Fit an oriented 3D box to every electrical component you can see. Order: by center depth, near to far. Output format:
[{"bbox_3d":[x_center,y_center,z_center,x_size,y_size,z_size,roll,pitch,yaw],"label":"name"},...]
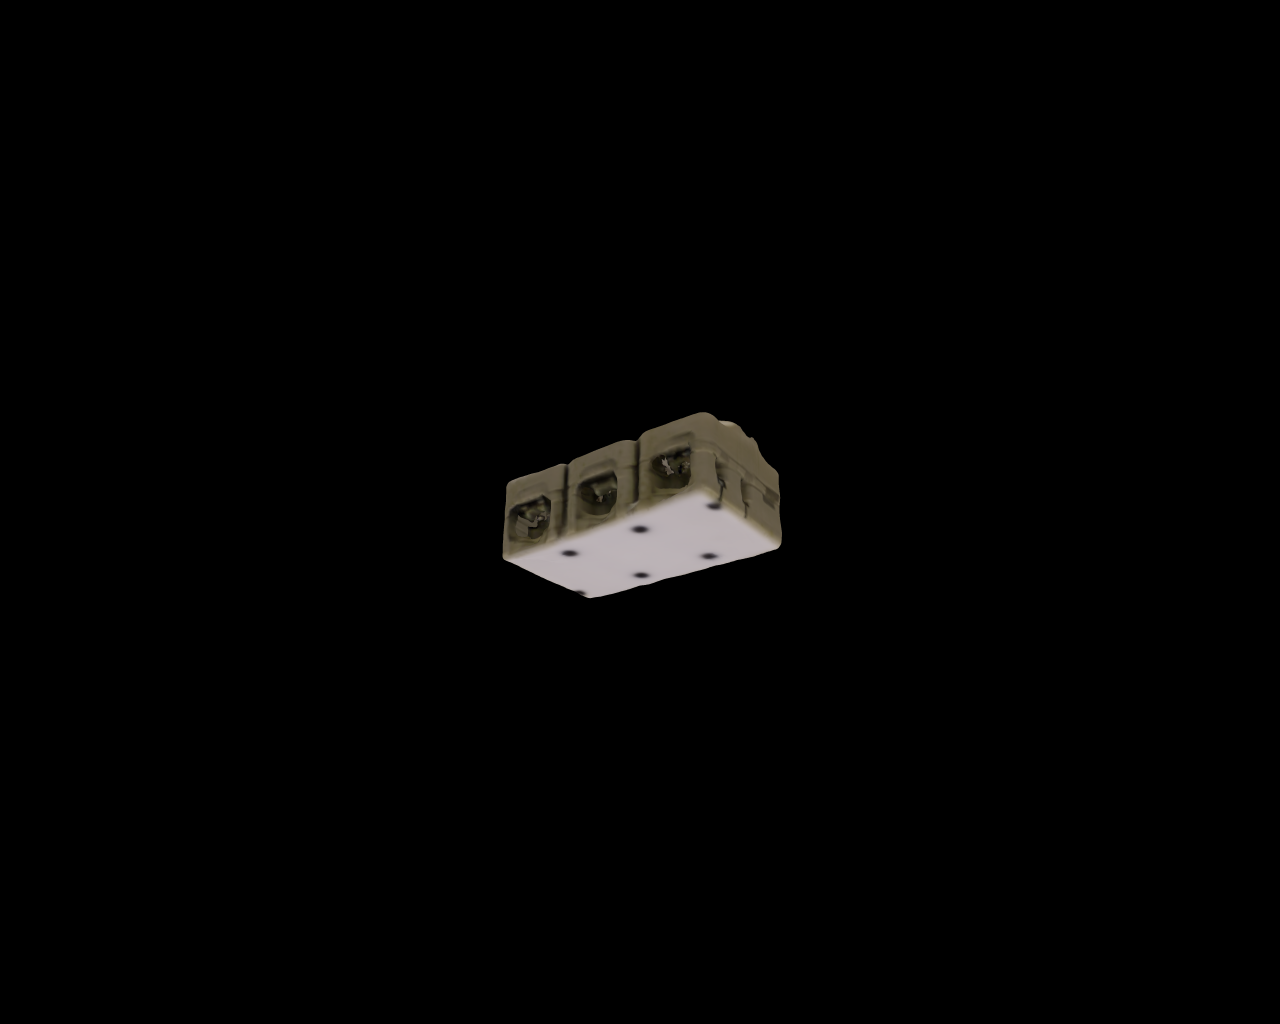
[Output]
[{"bbox_3d":[0.001,-0.003,0.650,0.150,0.062,0.089,-18,-32,31],"label":"electrical component"}]
